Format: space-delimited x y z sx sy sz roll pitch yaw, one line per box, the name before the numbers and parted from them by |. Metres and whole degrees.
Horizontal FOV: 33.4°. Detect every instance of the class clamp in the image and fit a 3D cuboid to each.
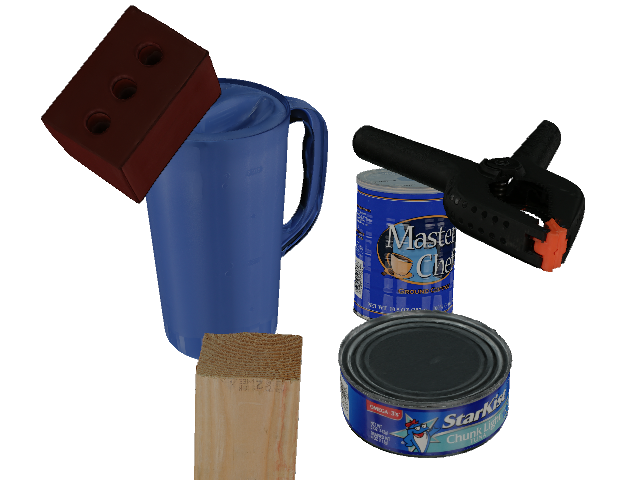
clamp | 0.113 -0.039 0.743 0.164 0.036 0.210 -1 27 -5

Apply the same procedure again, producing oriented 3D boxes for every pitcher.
pitcher | -0.083 -0.017 0.965 0.149 0.243 0.144 11 33 16

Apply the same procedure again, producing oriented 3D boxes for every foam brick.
foam brick | -0.097 -0.070 0.556 0.053 0.078 0.051 32 -11 11

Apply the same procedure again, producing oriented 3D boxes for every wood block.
wood block | -0.066 0.194 0.958 0.090 0.206 0.091 3 21 -1

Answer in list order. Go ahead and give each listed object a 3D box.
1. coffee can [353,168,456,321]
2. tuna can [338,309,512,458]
coffee can | 0.085 0.005 1.074 0.103 0.140 0.103 1 14 0
tuna can | 0.052 0.071 0.534 0.086 0.034 0.086 -2 27 1
